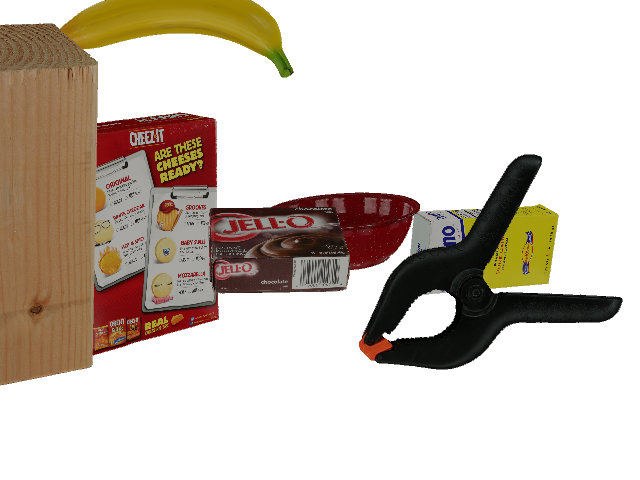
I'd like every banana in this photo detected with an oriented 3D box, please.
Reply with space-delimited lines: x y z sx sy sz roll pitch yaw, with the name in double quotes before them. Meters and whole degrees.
"banana" -0.118 -0.181 0.891 0.198 0.069 0.037 6 -34 0

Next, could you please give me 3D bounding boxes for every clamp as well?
"clamp" 0.109 0.038 0.697 0.171 0.120 0.039 -39 -6 1

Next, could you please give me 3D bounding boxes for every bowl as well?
"bowl" 0.024 -0.007 1.098 0.162 0.055 0.162 -4 14 1

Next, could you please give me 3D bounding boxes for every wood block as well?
"wood block" -0.196 -0.021 0.664 0.090 0.206 0.090 -9 30 -30

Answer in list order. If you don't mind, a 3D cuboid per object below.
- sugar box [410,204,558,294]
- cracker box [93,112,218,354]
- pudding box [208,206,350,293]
"sugar box" 0.193 0.010 1.265 0.176 0.093 0.048 -5 20 -24
"cracker box" -0.184 -0.011 1.054 0.163 0.214 0.072 -14 21 -41
"pudding box" -0.037 0.006 0.892 0.113 0.039 0.090 1 29 -8
